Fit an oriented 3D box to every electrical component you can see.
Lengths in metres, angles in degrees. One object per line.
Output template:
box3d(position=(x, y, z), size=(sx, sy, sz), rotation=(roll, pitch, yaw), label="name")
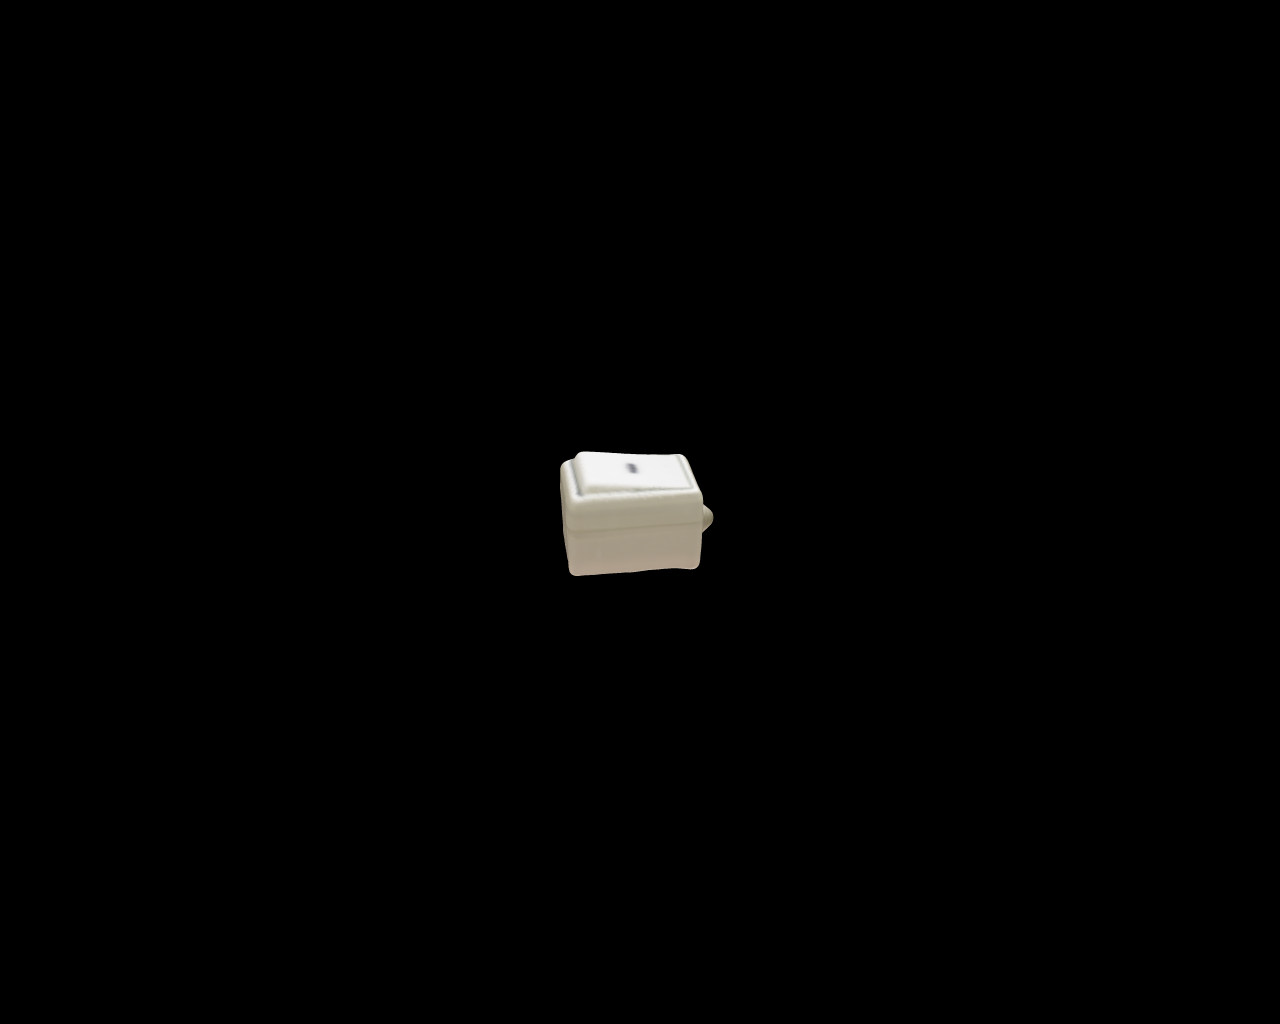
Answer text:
box3d(position=(0.001, -0.003, 0.650), size=(0.096, 0.061, 0.062), rotation=(-4, 28, -7), label="electrical component")
